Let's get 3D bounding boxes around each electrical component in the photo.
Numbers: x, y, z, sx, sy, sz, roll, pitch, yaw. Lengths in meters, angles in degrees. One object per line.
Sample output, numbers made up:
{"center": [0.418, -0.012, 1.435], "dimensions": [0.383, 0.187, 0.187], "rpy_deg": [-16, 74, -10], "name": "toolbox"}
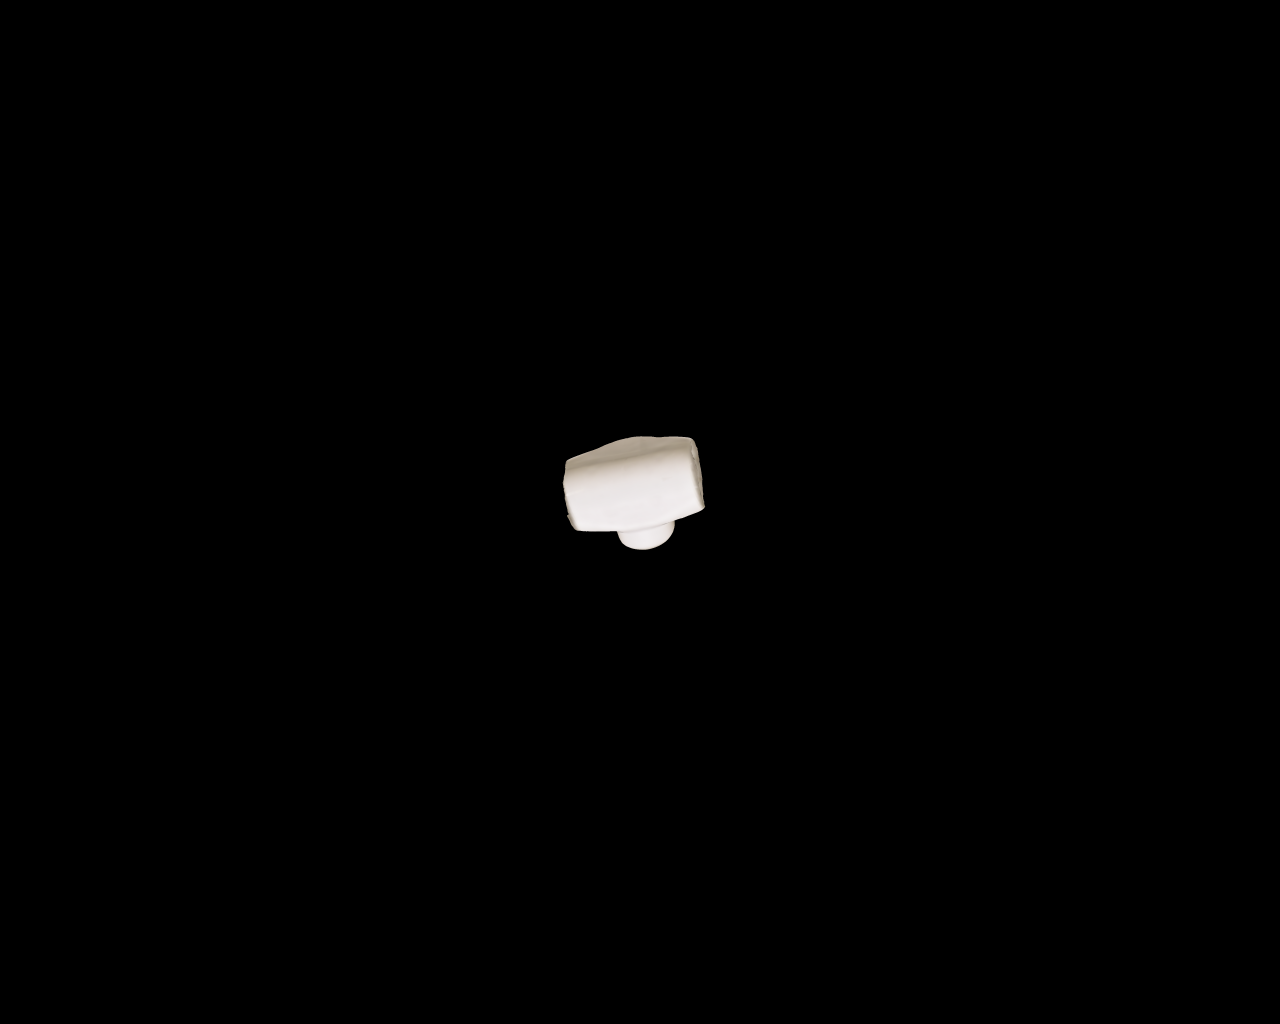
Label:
{"center": [0.001, -0.003, 0.650], "dimensions": [0.077, 0.079, 0.044], "rpy_deg": [-10, 36, 8], "name": "electrical component"}
